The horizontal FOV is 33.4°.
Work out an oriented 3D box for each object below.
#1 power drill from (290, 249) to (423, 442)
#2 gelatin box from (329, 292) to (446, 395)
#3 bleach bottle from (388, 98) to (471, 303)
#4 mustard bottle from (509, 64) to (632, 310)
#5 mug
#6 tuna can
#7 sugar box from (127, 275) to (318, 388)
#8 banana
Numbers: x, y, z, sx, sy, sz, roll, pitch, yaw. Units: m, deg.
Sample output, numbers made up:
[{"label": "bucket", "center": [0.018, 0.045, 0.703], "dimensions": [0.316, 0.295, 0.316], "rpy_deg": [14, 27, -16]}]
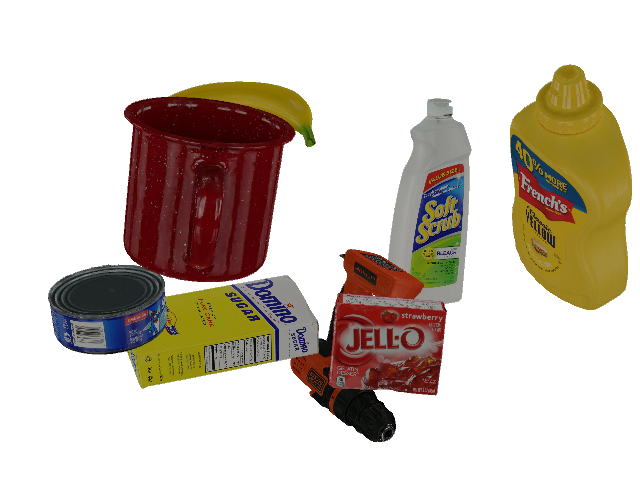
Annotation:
[{"label": "power drill", "center": [0.050, 0.118, 1.238], "dimensions": [0.057, 0.188, 0.185], "rpy_deg": [13, 15, -41]}, {"label": "gelatin box", "center": [0.054, 0.084, 0.863], "dimensions": [0.089, 0.073, 0.030], "rpy_deg": [5, 15, 0]}, {"label": "bleach bottle", "center": [0.132, -0.048, 1.314], "dimensions": [0.102, 0.251, 0.068], "rpy_deg": [-4, 17, -17]}, {"label": "mustard bottle", "center": [0.168, -0.041, 0.721], "dimensions": [0.058, 0.191, 0.096], "rpy_deg": [-28, 50, -12]}, {"label": "mug", "center": [-0.063, -0.024, 0.581], "dimensions": [0.093, 0.081, 0.117], "rpy_deg": [5, 21, -12]}, {"label": "tuna can", "center": [-0.158, 0.051, 0.797], "dimensions": [0.086, 0.034, 0.086], "rpy_deg": [-2, 24, 1]}, {"label": "sugar box", "center": [-0.098, 0.085, 1.029], "dimensions": [0.176, 0.048, 0.093], "rpy_deg": [-12, 33, -16]}, {"label": "banana", "center": [-0.090, -0.148, 1.178], "dimensions": [0.198, 0.037, 0.069], "rpy_deg": [9, 44, 18]}]
